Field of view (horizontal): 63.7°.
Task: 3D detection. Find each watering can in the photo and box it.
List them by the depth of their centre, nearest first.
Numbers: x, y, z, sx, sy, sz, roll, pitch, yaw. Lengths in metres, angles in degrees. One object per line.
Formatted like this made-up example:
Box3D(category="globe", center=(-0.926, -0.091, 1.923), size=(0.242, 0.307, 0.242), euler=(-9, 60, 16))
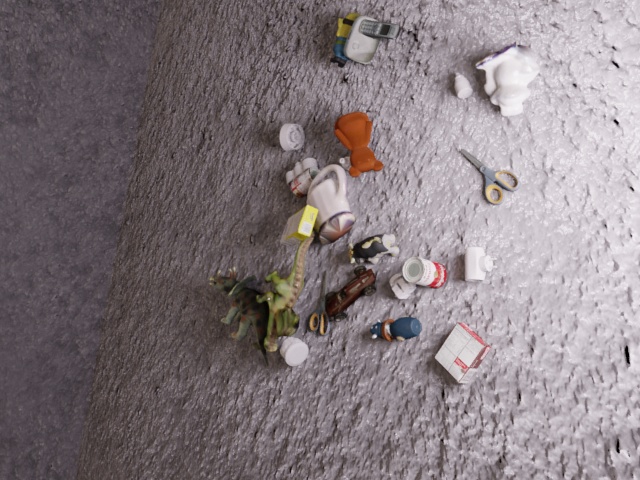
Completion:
Box3D(category="watering can", center=(0.005, -0.083, 1.649), size=(0.340, 0.104, 0.229), euler=(-53, 46, 44))

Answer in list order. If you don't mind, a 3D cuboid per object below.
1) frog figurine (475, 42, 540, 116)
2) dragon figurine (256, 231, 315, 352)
Box3D(category="frog figurine", center=(0.469, -0.389, 1.256), size=(0.136, 0.124, 0.159), euler=(-22, 98, 33))
Box3D(category="dragon figurine", center=(-0.091, 0.190, 1.596), size=(0.402, 0.122, 0.248), euler=(-61, 31, 29))
